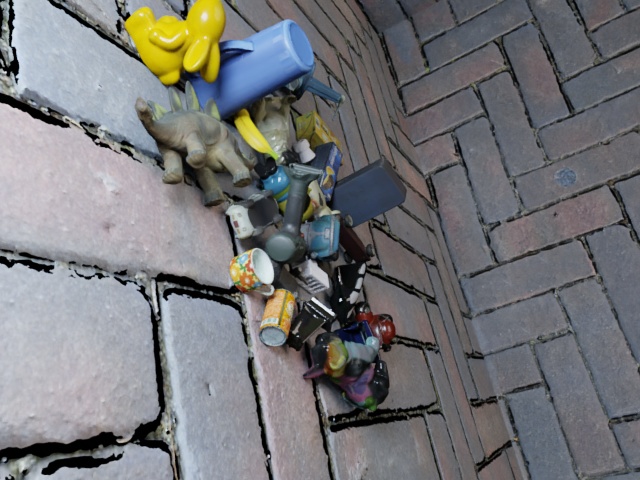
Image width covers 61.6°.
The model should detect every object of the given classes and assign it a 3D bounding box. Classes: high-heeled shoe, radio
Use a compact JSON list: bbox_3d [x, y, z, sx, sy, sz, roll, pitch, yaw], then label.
[{"bbox_3d":[0.083,0.134,1.403,0.248,0.086,0.145,2,80,-69],"label":"high-heeled shoe"},{"bbox_3d":[0.115,-0.122,1.508,0.131,0.230,0.073,56,24,-17],"label":"radio"}]

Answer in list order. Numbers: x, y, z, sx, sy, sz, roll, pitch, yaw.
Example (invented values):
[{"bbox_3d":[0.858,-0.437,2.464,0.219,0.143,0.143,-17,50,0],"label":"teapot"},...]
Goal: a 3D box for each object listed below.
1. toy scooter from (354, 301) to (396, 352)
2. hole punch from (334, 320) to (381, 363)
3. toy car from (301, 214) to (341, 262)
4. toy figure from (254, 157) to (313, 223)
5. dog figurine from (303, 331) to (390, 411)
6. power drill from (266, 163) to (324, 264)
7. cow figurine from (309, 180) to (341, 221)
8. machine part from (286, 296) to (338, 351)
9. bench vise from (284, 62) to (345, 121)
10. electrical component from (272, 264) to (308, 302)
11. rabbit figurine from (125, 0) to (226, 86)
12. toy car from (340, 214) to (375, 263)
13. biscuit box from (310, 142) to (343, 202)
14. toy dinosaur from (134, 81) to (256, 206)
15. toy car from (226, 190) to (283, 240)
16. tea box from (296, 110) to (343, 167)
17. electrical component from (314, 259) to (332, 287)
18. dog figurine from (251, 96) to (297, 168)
[{"bbox_3d":[0.150,0.252,1.440,0.183,0.075,0.135,37,37,-47],"label":"toy scooter"},{"bbox_3d":[0.103,0.253,1.313,0.142,0.092,0.115,68,18,10],"label":"hole punch"},{"bbox_3d":[-0.003,-0.004,1.266,0.161,0.103,0.109,85,10,-81],"label":"toy car"},{"bbox_3d":[-0.083,-0.107,1.231,0.180,0.082,0.089,50,39,-48],"label":"toy figure"},{"bbox_3d":[0.055,0.286,1.150,0.219,0.108,0.191,4,68,-61],"label":"dog figurine"},{"bbox_3d":[-0.052,-0.051,1.103,0.232,0.086,0.207,-50,159,-77],"label":"power drill"},{"bbox_3d":[-0.021,-0.096,1.365,0.127,0.085,0.195,-24,91,-62],"label":"cow figurine"},{"bbox_3d":[-0.023,0.170,1.094,0.084,0.039,0.139,44,43,10],"label":"machine part"},{"bbox_3d":[-0.031,-0.450,1.549,0.240,0.128,0.224,23,11,-17],"label":"bench vise"},{"bbox_3d":[-0.064,0.090,1.130,0.078,0.045,0.102,59,23,-24],"label":"electrical component"},{"bbox_3d":[-0.244,-0.368,0.977,0.162,0.173,0.122,67,17,10],"label":"rabbit figurine"},{"bbox_3d":[0.080,-0.004,1.495,0.202,0.089,0.053,48,32,-38],"label":"toy car"},{"bbox_3d":[0.009,-0.188,1.496,0.059,0.063,0.203,52,38,-36],"label":"biscuit box"},{"bbox_3d":[-0.202,-0.171,0.982,0.471,0.105,0.198,33,35,-72],"label":"toy dinosaur"},{"bbox_3d":[-0.130,-0.053,1.098,0.202,0.056,0.073,-46,118,-70],"label":"toy car"},{"bbox_3d":[0.000,-0.293,1.612,0.169,0.068,0.098,46,33,-45],"label":"tea box"},{"bbox_3d":[0.004,0.075,1.334,0.063,0.021,0.094,15,56,-63],"label":"electrical component"},{"bbox_3d":[-0.115,-0.251,1.305,0.172,0.121,0.190,-94,-177,-75],"label":"dog figurine"}]
